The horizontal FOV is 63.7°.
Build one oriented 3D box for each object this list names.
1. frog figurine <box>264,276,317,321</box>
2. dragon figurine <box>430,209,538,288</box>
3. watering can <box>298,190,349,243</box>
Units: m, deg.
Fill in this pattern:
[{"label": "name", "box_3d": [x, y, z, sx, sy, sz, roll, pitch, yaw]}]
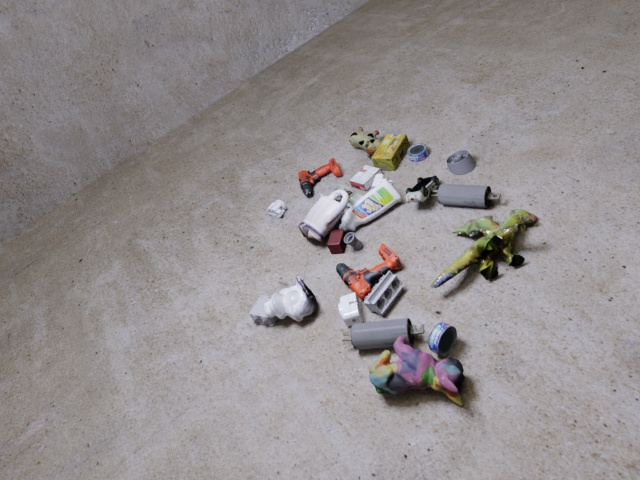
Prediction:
[{"label": "frog figurine", "box_3d": [-0.095, 0.212, 1.677, 0.159, 0.121, 0.140, -40, 53, 3]}, {"label": "dragon figurine", "box_3d": [0.497, 0.008, 1.604, 0.410, 0.120, 0.246, -23, 21, 1]}, {"label": "watering can", "box_3d": [0.006, -0.099, 1.975, 0.226, 0.103, 0.348, -51, 16, -7]}]
